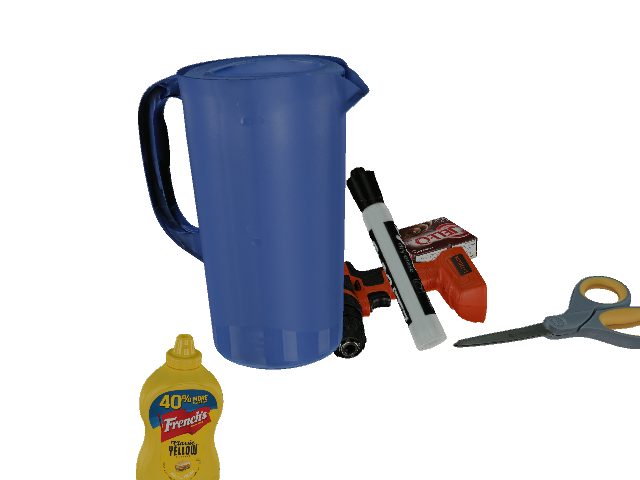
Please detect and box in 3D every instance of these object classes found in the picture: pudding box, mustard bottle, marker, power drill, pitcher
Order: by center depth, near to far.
[{"bbox_3d":[0.044,0.008,0.647,0.020,0.121,0.020,-19,-20,-8],"label":"marker"},{"bbox_3d":[-0.050,-0.026,0.858,0.144,0.243,0.149,-12,19,-29],"label":"pitcher"},{"bbox_3d":[0.081,0.062,1.161,0.187,0.057,0.184,-4,28,-8],"label":"power drill"},{"bbox_3d":[-0.161,0.200,1.235,0.096,0.192,0.058,0,15,-16],"label":"mustard bottle"},{"bbox_3d":[0.164,0.007,1.594,0.113,0.039,0.090,-17,28,-22],"label":"pudding box"}]

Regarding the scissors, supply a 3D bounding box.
[{"bbox_3d":[0.192,0.059,0.873,0.201,0.016,0.096,3,33,-13],"label":"scissors"}]
